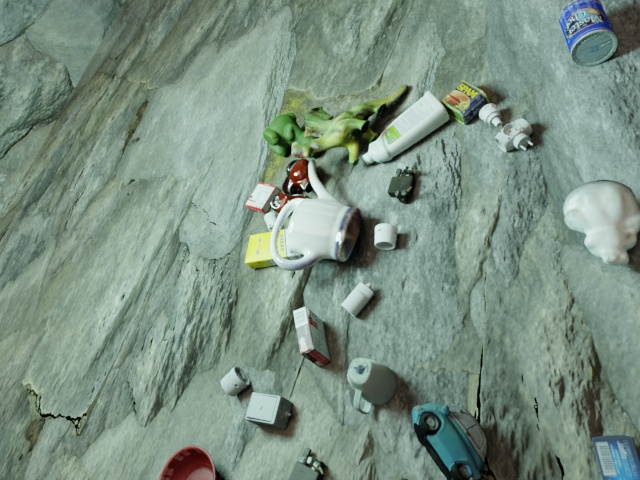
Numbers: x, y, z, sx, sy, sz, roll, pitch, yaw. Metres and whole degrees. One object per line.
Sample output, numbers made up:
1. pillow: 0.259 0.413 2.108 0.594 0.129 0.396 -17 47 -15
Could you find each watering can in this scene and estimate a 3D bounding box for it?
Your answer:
1. watering can: 0.004 -0.067 1.328 0.225 0.102 0.355 10 59 19

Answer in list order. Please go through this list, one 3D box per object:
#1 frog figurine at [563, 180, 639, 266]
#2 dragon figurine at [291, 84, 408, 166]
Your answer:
1. frog figurine: 0.543 -0.034 0.990 0.137 0.120 0.163 10 51 15
2. dragon figurine: 0.062 -0.350 1.487 0.244 0.119 0.418 22 55 27
